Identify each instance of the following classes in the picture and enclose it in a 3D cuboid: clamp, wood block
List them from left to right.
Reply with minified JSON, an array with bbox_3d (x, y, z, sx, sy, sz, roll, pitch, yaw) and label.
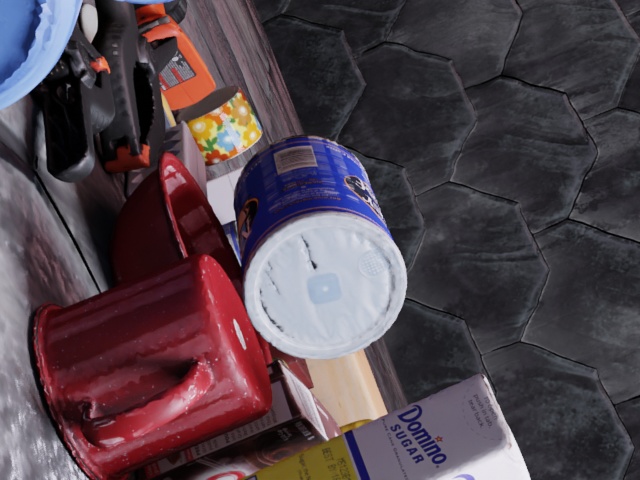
[{"bbox_3d":[-0.155,-0.105,0.614,0.171,0.039,0.120,-111,-178,-73],"label":"clamp"},{"bbox_3d":[-0.140,-0.139,0.762,0.164,0.036,0.210,69,12,-46],"label":"clamp"},{"bbox_3d":[0.011,0.158,0.931,0.090,0.090,0.206,54,14,-66],"label":"wood block"}]

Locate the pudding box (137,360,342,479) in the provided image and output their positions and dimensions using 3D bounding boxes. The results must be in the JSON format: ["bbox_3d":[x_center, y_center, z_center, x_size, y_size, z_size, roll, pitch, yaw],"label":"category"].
[{"bbox_3d":[-0.039,0.114,0.573,0.113,0.090,0.039,59,8,-56],"label":"pudding box"}]

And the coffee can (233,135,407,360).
[{"bbox_3d":[-0.005,0.001,0.720,0.140,0.103,0.103,-105,171,-63],"label":"coffee can"}]

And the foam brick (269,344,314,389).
[{"bbox_3d":[-0.044,0.087,0.871,0.053,0.051,0.078,61,7,-53],"label":"foam brick"}]

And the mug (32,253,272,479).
[{"bbox_3d":[-0.073,0.059,0.480,0.117,0.081,0.093,-88,155,-79],"label":"mug"}]

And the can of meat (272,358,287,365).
[{"bbox_3d":[-0.027,0.146,0.763,0.084,0.057,0.102,62,6,-26],"label":"can of meat"}]

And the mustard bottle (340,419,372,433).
[{"bbox_3d":[0.026,0.220,0.760,0.058,0.096,0.191,45,16,-28],"label":"mustard bottle"}]

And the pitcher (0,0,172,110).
[{"bbox_3d":[-0.134,-0.145,0.435,0.243,0.149,0.145,-100,173,-54],"label":"pitcher"}]

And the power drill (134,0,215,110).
[{"bbox_3d":[-0.158,-0.217,1.015,0.188,0.057,0.184,67,8,30],"label":"power drill"}]

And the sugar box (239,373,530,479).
[{"bbox_3d":[0.007,0.130,0.472,0.093,0.176,0.048,62,6,-49],"label":"sugar box"}]

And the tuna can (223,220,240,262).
[{"bbox_3d":[-0.073,0.026,0.949,0.086,0.034,0.086,-23,91,-85],"label":"tuna can"}]

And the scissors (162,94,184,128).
[{"bbox_3d":[-0.121,-0.061,0.925,0.202,0.016,0.096,-106,170,-56],"label":"scissors"}]

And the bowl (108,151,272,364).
[{"bbox_3d":[-0.085,0.029,0.656,0.162,0.055,0.162,-23,91,-86],"label":"bowl"}]
